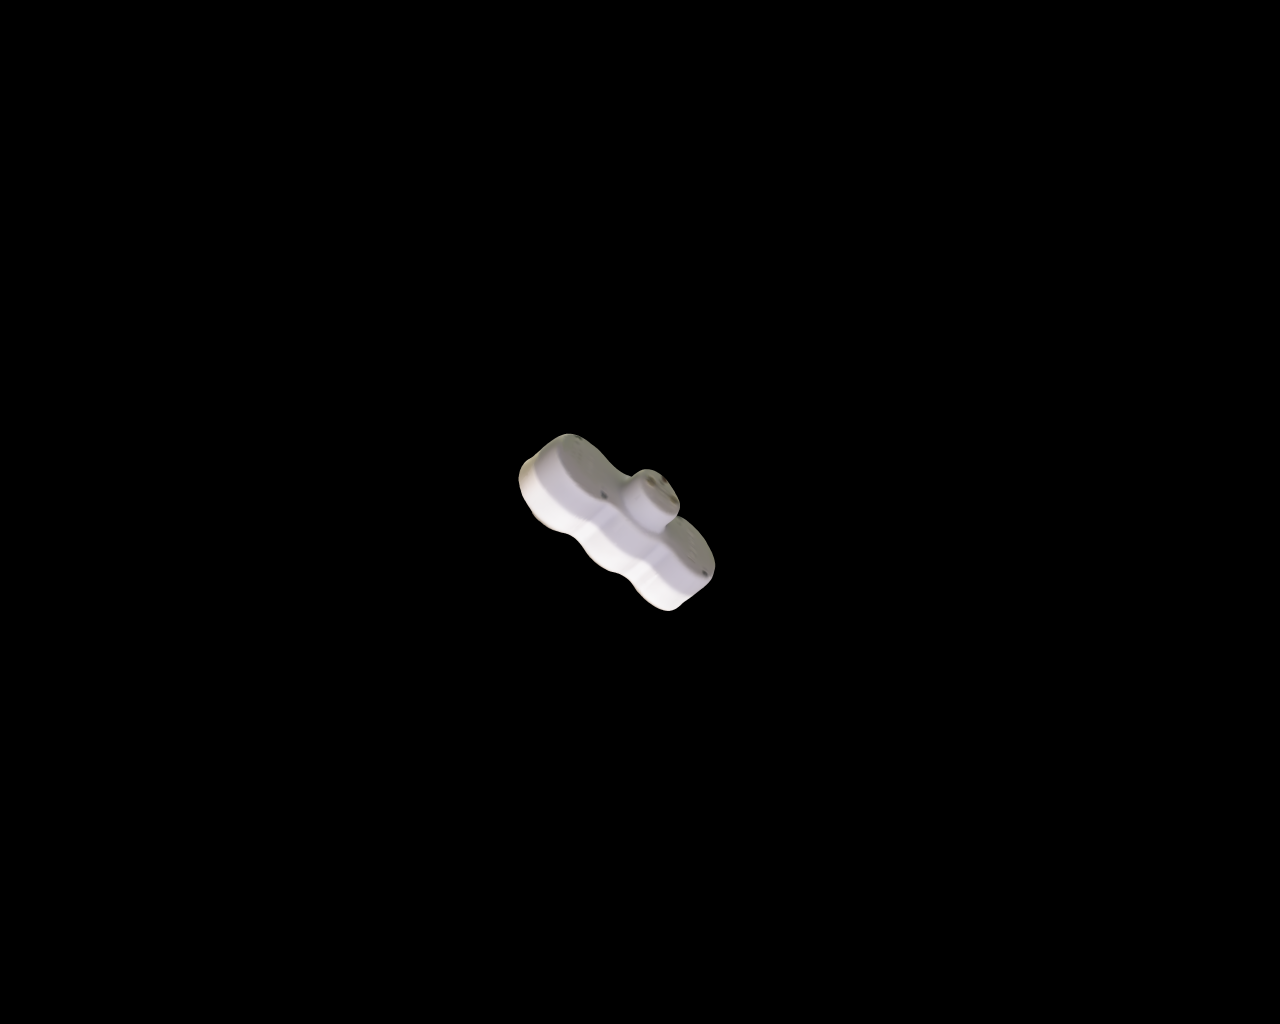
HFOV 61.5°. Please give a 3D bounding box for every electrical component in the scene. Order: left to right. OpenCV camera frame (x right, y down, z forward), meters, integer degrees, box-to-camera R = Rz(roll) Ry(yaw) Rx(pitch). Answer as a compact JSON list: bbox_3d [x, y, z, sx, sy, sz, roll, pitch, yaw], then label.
[{"bbox_3d":[0.001,-0.003,0.650,0.073,0.052,0.138,-39,-62,25],"label":"electrical component"}]
